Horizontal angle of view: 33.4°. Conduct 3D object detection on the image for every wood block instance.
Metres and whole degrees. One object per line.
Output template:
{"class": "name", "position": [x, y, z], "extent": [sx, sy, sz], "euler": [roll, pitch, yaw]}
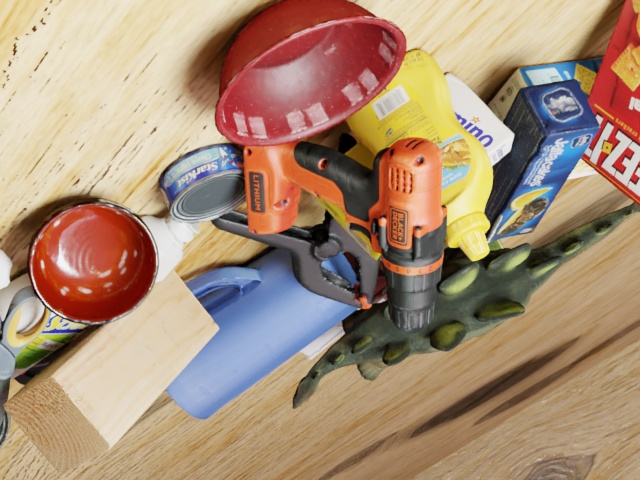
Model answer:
{"class": "wood block", "position": [-0.203, 0.127, 1.071], "extent": [0.091, 0.090, 0.205], "euler": [-32, -170, 37]}

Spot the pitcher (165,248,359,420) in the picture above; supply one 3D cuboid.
{"class": "pitcher", "position": [-0.080, 0.088, 1.231], "extent": [0.243, 0.145, 0.149], "euler": [-34, 178, 12]}

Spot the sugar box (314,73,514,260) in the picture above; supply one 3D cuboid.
{"class": "sugar box", "position": [0.088, -0.072, 1.010], "extent": [0.176, 0.093, 0.048], "euler": [-40, 163, -7]}

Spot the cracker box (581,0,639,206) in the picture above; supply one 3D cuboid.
{"class": "cracker box", "position": [0.339, -0.136, 1.005], "extent": [0.072, 0.164, 0.214], "euler": [-11, 132, -30]}

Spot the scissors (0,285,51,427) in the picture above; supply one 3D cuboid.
{"class": "scissors", "position": [-0.309, 0.114, 0.985], "extent": [0.096, 0.016, 0.202], "euler": [4, 133, -40]}

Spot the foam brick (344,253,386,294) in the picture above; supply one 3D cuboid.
{"class": "foam brick", "position": [0.050, 0.044, 1.367], "extent": [0.052, 0.051, 0.078], "euler": [-3, 150, -43]}

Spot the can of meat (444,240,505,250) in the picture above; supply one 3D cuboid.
{"class": "can of meat", "position": [0.205, 0.023, 1.426], "extent": [0.057, 0.102, 0.084], "euler": [-18, 156, -19]}

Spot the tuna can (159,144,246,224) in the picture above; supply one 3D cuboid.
{"class": "tuna can", "position": [-0.103, -0.051, 0.978], "extent": [0.086, 0.034, 0.086], "euler": [-22, 160, -9]}

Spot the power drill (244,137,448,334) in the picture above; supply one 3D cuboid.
{"class": "power drill", "position": [0.024, -0.019, 0.934], "extent": [0.057, 0.188, 0.184], "euler": [-37, 136, -46]}

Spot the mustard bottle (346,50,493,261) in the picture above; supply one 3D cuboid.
{"class": "mustard bottle", "position": [0.098, -0.067, 0.946], "extent": [0.096, 0.192, 0.058], "euler": [-32, 159, 18]}

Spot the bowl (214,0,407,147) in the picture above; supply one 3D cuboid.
{"class": "bowl", "position": [-0.016, -0.140, 0.831], "extent": [0.162, 0.055, 0.162], "euler": [-22, 160, -9]}

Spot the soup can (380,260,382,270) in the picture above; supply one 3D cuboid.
{"class": "soup can", "position": [0.103, -0.002, 1.293], "extent": [0.068, 0.068, 0.102], "euler": [-22, 159, -9]}

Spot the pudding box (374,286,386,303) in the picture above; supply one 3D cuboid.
{"class": "pudding box", "position": [0.108, 0.052, 1.407], "extent": [0.114, 0.039, 0.090], "euler": [-40, -163, 37]}

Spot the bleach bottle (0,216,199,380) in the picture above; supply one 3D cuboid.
{"class": "bleach bottle", "position": [-0.231, 0.044, 1.026], "extent": [0.251, 0.068, 0.102], "euler": [-32, 156, 8]}

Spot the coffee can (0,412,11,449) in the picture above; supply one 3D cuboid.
{"class": "coffee can", "position": [-0.414, 0.230, 1.202], "extent": [0.102, 0.103, 0.141], "euler": [-11, 155, -34]}

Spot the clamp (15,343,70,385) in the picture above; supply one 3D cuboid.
{"class": "clamp", "position": [-0.283, 0.141, 1.229], "extent": [0.120, 0.039, 0.171], "euler": [-33, 158, 16]}

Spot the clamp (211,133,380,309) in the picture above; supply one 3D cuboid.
{"class": "clamp", "position": [-0.007, 0.001, 1.103], "extent": [0.164, 0.036, 0.210], "euler": [-22, 128, 5]}
